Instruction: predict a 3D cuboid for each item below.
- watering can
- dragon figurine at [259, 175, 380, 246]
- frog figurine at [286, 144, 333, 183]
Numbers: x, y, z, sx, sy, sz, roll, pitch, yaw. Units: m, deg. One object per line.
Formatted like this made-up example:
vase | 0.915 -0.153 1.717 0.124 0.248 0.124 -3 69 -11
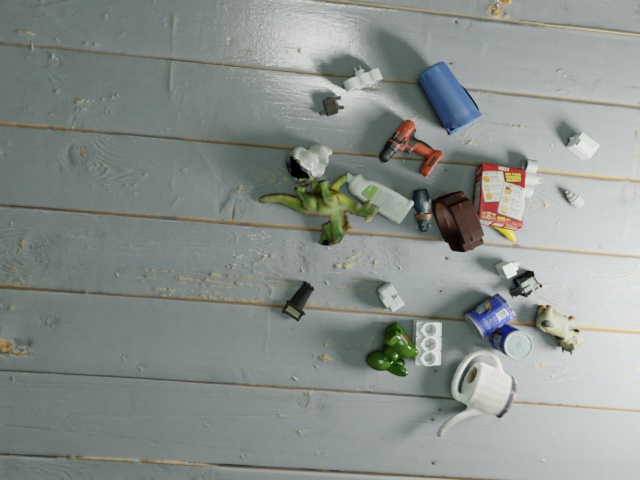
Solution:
watering can | 0.558 0.560 1.817 0.224 0.104 0.348 24 87 -3
dragon figurine | 0.005 -0.091 1.798 0.409 0.123 0.241 -14 99 16
frog figurine | -0.037 -0.280 1.812 0.138 0.120 0.162 36 52 5
